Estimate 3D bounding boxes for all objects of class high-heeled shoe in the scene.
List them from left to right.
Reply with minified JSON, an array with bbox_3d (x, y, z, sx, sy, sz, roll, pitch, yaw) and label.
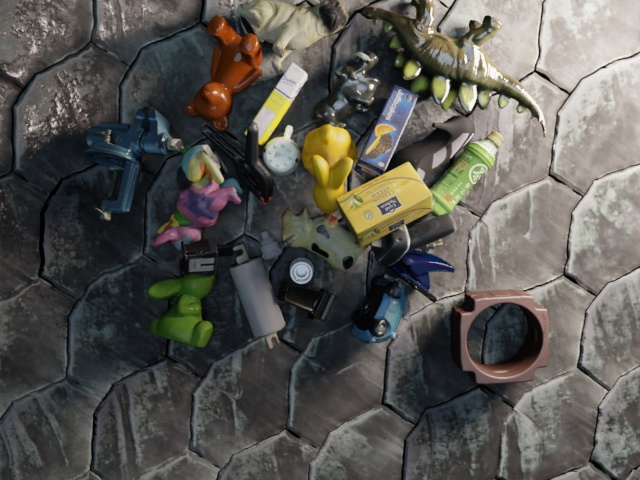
[{"bbox_3d":[0.240,-0.170,1.191,0.086,0.145,0.248,54,125,32],"label":"high-heeled shoe"}]

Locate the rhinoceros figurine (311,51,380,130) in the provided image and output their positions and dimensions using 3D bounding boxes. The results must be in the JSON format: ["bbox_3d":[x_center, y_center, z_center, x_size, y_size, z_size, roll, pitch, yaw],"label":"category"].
[{"bbox_3d":[0.061,-0.315,1.155,0.112,0.073,0.190,41,96,5],"label":"rhinoceros figurine"}]

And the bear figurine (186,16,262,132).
[{"bbox_3d":[-0.207,-0.336,1.117,0.120,0.132,0.196,35,90,11],"label":"bear figurine"}]

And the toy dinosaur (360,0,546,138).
[{"bbox_3d":[0.293,-0.375,1.138,0.472,0.105,0.198,26,102,4],"label":"toy dinosaur"}]

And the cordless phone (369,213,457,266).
[{"bbox_3d":[0.184,-0.040,1.140,0.184,0.088,0.147,-22,54,10],"label":"cordless phone"}]

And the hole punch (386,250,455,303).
[{"bbox_3d":[0.216,0.062,1.173,0.115,0.142,0.092,32,97,-19],"label":"hole punch"}]

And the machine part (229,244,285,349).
[{"bbox_3d":[-0.139,0.124,1.196,0.079,0.079,0.243,-19,96,1],"label":"machine part"}]

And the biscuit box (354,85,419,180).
[{"bbox_3d":[0.141,-0.226,1.131,0.063,0.059,0.202,25,71,2],"label":"biscuit box"}]

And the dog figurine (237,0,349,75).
[{"bbox_3d":[-0.056,-0.470,1.127,0.190,0.121,0.172,-41,100,-11],"label":"dog figurine"}]

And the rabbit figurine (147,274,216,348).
[{"bbox_3d":[-0.295,0.139,1.192,0.159,0.121,0.170,17,78,4],"label":"rabbit figurine"}]

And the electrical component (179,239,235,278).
[{"bbox_3d":[-0.242,0.038,1.160,0.119,0.048,0.074,0,131,-23],"label":"electrical component"}]

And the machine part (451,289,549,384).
[{"bbox_3d":[0.403,0.215,1.215,0.201,0.087,0.201,-3,95,-1],"label":"machine part"}]

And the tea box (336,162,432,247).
[{"bbox_3d":[0.130,-0.071,1.084,0.170,0.068,0.098,-28,60,-4],"label":"tea box"}]

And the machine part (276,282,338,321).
[{"bbox_3d":[-0.031,0.134,1.205,0.139,0.039,0.084,25,100,-26],"label":"machine part"}]

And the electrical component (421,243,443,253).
[{"bbox_3d":[0.234,-0.004,1.183,0.078,0.102,0.045,-25,98,28],"label":"electrical component"}]

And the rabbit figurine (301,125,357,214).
[{"bbox_3d":[0.026,-0.143,1.118,0.122,0.162,0.173,3,86,-7],"label":"rabbit figurine"}]

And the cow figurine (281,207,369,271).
[{"bbox_3d":[-0.002,-0.004,1.183,0.195,0.085,0.127,37,90,-8],"label":"cow figurine"}]

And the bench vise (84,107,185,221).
[{"bbox_3d":[-0.399,-0.154,1.124,0.224,0.129,0.240,10,79,5],"label":"bench vise"}]

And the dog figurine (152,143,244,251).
[{"bbox_3d":[-0.282,-0.078,1.148,0.219,0.109,0.191,-34,115,6],"label":"dog figurine"}]

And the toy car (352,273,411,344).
[{"bbox_3d":[0.148,0.162,1.203,0.103,0.109,0.161,29,84,-27],"label":"toy car"}]
